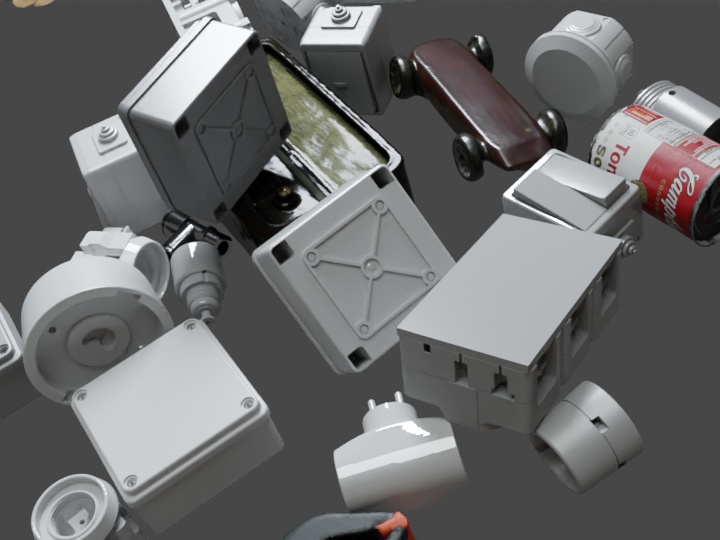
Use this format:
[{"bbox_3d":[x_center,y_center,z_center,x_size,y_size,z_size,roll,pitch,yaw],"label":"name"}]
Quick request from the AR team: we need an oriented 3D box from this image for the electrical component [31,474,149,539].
[{"bbox_3d":[-0.177,0.170,0.700,0.058,0.057,0.078,-39,49,-17],"label":"electrical component"}]

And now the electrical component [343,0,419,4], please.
[{"bbox_3d":[0.024,-0.312,1.074,0.100,0.048,0.099,5,51,22],"label":"electrical component"}]

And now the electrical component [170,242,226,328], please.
[{"bbox_3d":[-0.124,0.013,0.835,0.040,0.040,0.078,-20,47,0],"label":"electrical component"}]

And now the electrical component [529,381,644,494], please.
[{"bbox_3d":[0.137,0.104,0.660,0.047,0.055,0.055,-36,48,-10],"label":"electrical component"}]

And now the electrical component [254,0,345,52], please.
[{"bbox_3d":[-0.057,-0.251,1.024,0.080,0.080,0.051,28,68,35],"label":"electrical component"}]

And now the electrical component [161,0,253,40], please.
[{"bbox_3d":[-0.138,-0.222,1.016,0.062,0.089,0.150,-25,47,-5],"label":"electrical component"}]

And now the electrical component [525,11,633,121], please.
[{"bbox_3d":[0.179,-0.166,0.872,0.080,0.080,0.051,21,53,32],"label":"electrical component"}]

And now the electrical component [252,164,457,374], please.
[{"bbox_3d":[0.000,0.000,0.757,0.109,0.108,0.056,-38,7,-16],"label":"electrical component"}]

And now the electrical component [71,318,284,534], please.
[{"bbox_3d":[-0.126,0.105,0.742,0.109,0.056,0.108,-33,48,-13],"label":"electrical component"}]

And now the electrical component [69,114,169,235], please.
[{"bbox_3d":[-0.206,-0.082,0.908,0.061,0.096,0.061,-26,47,-6],"label":"electrical component"}]

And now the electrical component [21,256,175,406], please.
[{"bbox_3d":[-0.196,0.041,0.791,0.108,0.108,0.060,-27,41,-7],"label":"electrical component"}]

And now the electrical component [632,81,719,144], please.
[{"bbox_3d":[0.246,-0.118,0.831,0.043,0.043,0.081,-34,48,-13],"label":"electrical component"}]

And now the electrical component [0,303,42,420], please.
[{"bbox_3d":[-0.315,0.075,0.830,0.109,0.056,0.108,-32,48,-12],"label":"electrical component"}]

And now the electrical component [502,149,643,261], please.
[{"bbox_3d":[0.159,-0.039,0.776,0.062,0.061,0.096,-42,50,-20],"label":"electrical component"}]

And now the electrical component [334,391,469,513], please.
[{"bbox_3d":[0.023,0.112,0.696,0.077,0.043,0.079,-17,46,3],"label":"electrical component"}]

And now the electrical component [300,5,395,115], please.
[{"bbox_3d":[-0.010,-0.184,0.937,0.062,0.096,0.061,5,51,22],"label":"electrical component"}]

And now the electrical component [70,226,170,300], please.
[{"bbox_3d":[-0.189,0.002,0.855,0.057,0.058,0.078,3,50,24],"label":"electrical component"}]

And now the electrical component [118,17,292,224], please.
[{"bbox_3d":[-0.111,-0.110,0.797,0.056,0.108,0.108,20,60,27],"label":"electrical component"}]

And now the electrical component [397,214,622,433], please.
[{"bbox_3d":[0.101,0.033,0.701,0.089,0.061,0.150,15,38,29],"label":"electrical component"}]
